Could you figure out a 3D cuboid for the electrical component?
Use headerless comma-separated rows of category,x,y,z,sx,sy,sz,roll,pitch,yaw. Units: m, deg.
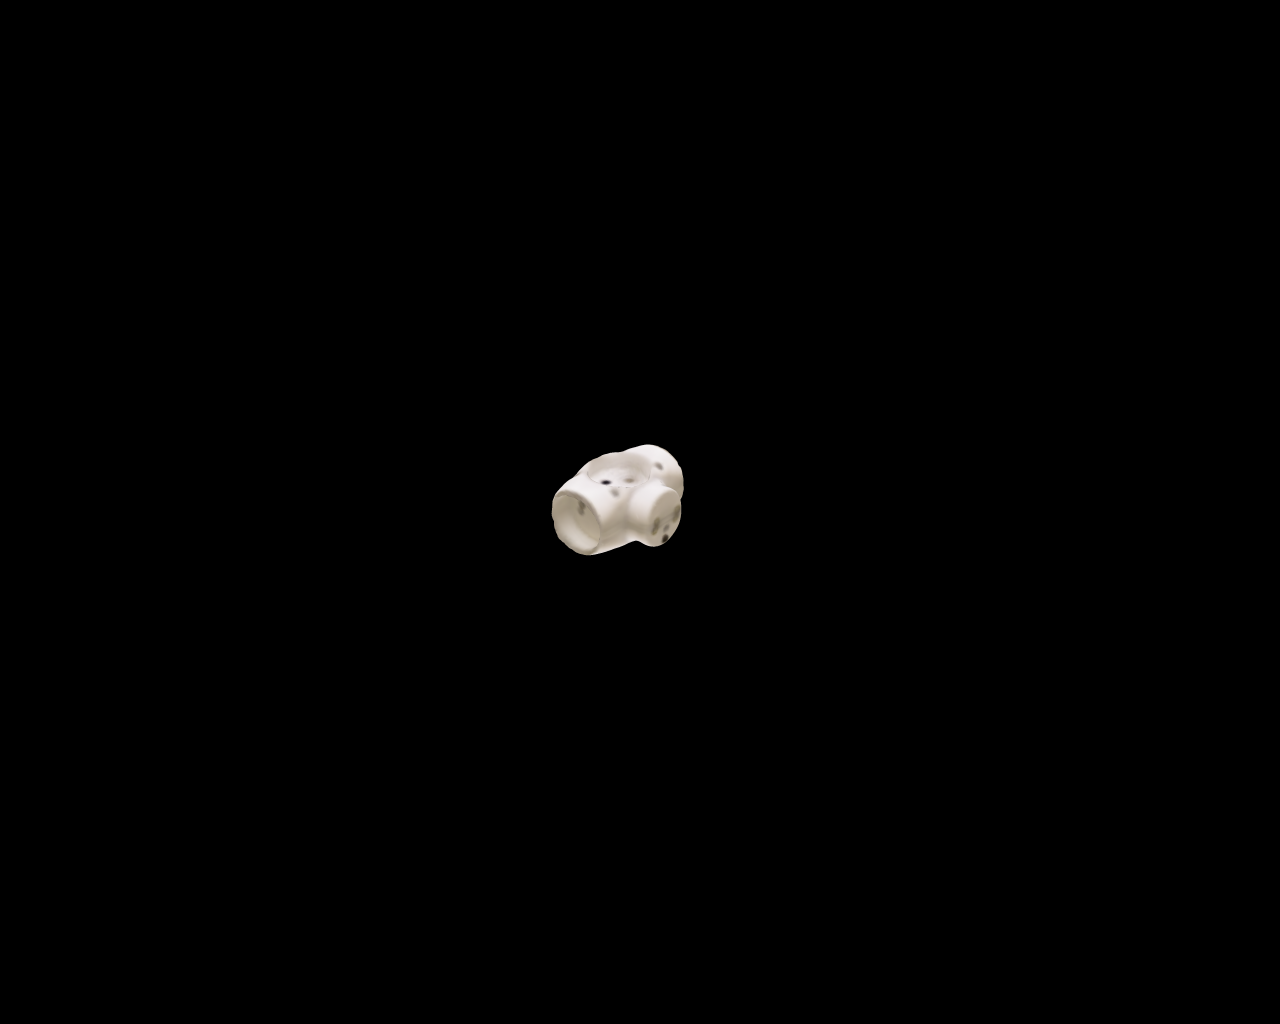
electrical component,0.001,-0.003,0.650,0.079,0.044,0.077,24,39,34
